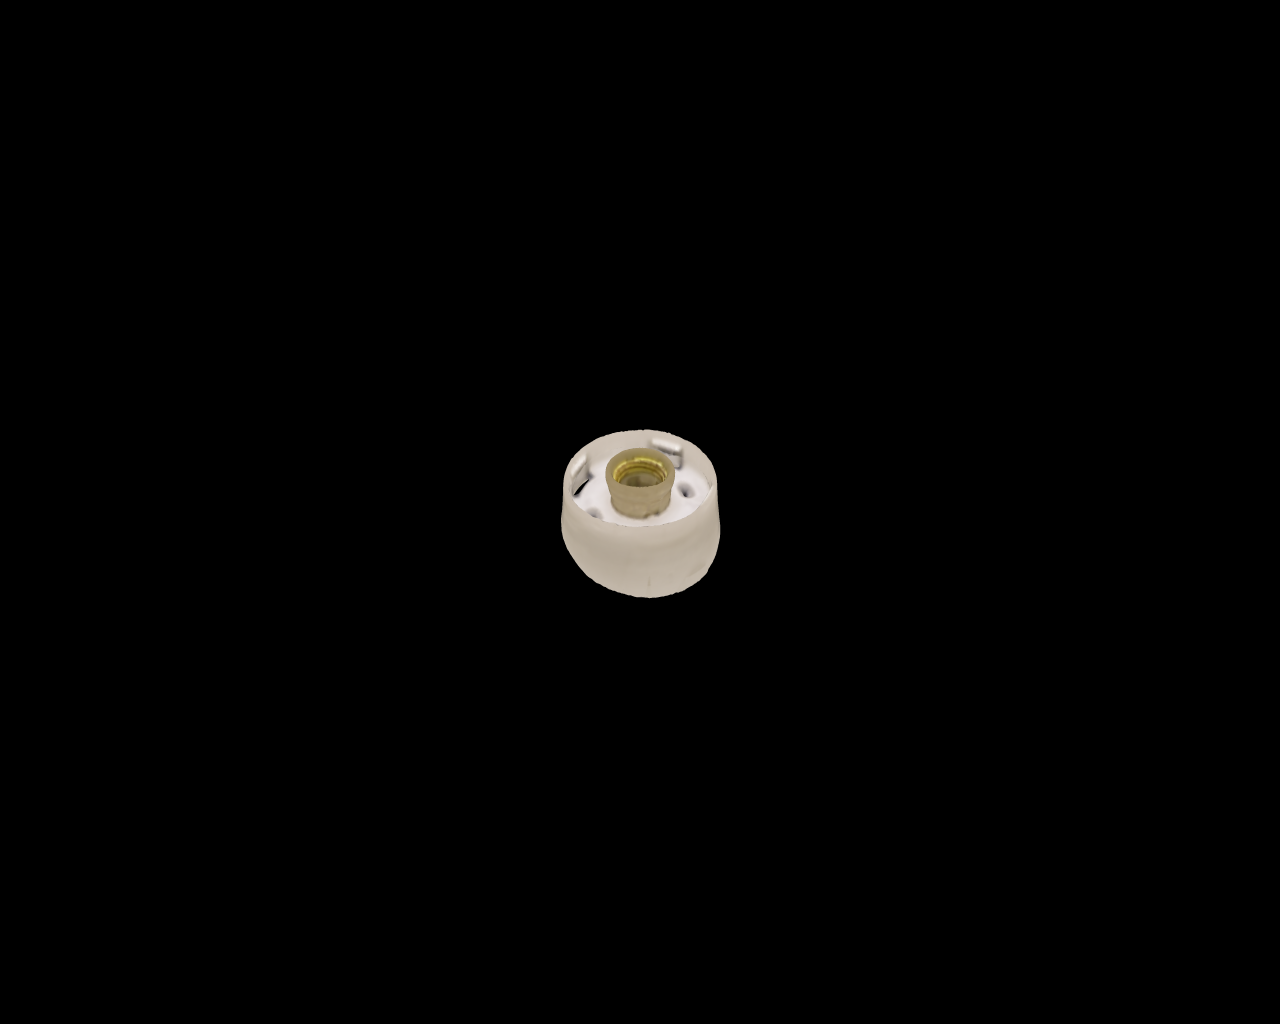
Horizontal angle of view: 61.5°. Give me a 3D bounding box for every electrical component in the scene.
[{"bbox_3d":[0.001,-0.003,0.650,0.099,0.064,0.099,0,43,0],"label":"electrical component"}]
